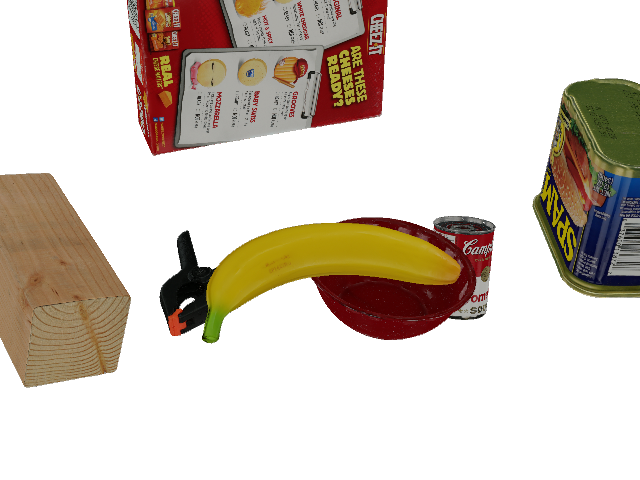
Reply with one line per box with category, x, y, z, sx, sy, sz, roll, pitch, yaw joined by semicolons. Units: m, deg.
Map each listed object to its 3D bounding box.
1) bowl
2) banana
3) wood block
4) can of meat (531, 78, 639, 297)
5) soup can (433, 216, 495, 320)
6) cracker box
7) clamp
bowl;0.062;0.044;1.007;0.162;0.055;0.162;6;34;-4
banana;0.001;0.020;0.748;0.197;0.069;0.037;-13;-16;-19
wood block;-0.262;0.030;0.994;0.090;0.091;0.206;-6;38;-34
can of meat;0.162;-0.032;0.600;0.057;0.084;0.102;0;37;-5
soup can;0.156;0.030;1.190;0.068;0.102;0.068;3;15;-1
cracker box;-0.054;-0.174;0.913;0.213;0.164;0.072;-12;40;-16
clamp;-0.126;0.047;1.241;0.120;0.039;0.171;-2;39;13
